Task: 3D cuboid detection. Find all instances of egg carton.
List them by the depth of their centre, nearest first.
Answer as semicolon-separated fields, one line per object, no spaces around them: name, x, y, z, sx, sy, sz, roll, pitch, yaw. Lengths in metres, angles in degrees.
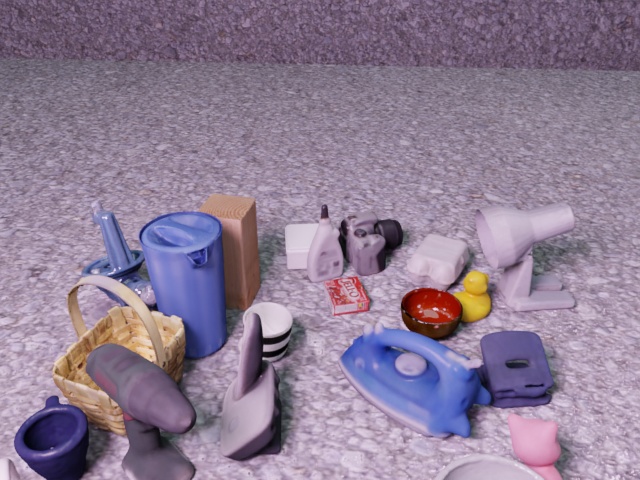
egg carton;0.252;0.046;1.215;0.107;0.069;0.150;15;35;23

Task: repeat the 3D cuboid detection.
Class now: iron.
iron;0.136;0.196;0.901;0.257;0.141;0.119;20;37;29

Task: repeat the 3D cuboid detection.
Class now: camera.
camera;0.120;-0.006;1.269;0.137;0.101;0.143;-10;33;-16

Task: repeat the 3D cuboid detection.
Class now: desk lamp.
desk lamp;0.398;0.025;1.113;0.203;0.214;0.117;-3;32;-5

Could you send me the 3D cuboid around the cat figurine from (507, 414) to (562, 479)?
cat figurine;0.297;0.296;0.762;0.067;0.118;0.127;-6;32;-10

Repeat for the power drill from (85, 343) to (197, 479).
power drill;-0.226;0.241;0.759;0.228;0.208;0.076;27;40;36

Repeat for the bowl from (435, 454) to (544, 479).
bowl;0.214;0.355;0.706;0.167;0.075;0.167;0;32;0

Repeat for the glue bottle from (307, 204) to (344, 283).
glue bottle;0.011;0.004;1.182;0.078;0.173;0.037;-13;34;-20

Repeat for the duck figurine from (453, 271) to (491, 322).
duck figurine;0.294;0.102;1.109;0.077;0.086;0.105;26;40;35

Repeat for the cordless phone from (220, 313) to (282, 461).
cordless phone;-0.103;0.211;0.832;0.094;0.185;0.147;-4;32;-6

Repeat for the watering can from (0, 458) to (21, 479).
watering can;-0.337;0.327;0.630;0.100;0.194;0.173;27;40;36

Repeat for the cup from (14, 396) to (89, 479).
cup;-0.363;0.284;0.796;0.092;0.095;0.117;-12;34;-19

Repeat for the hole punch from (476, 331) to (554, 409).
hole punch;0.318;0.209;0.930;0.108;0.091;0.101;-3;32;-5

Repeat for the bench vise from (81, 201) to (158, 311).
bench vise;-0.361;0.040;1.073;0.206;0.220;0.122;16;35;23
